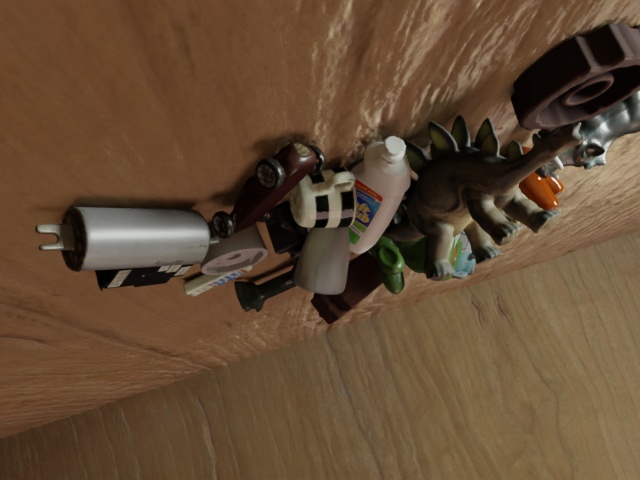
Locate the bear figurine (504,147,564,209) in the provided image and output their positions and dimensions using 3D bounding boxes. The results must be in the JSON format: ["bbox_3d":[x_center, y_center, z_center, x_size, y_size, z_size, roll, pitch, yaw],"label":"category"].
[{"bbox_3d":[0.316,-0.077,0.975,0.196,0.132,0.120,-38,-178,35],"label":"bear figurine"}]

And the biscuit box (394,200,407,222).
[{"bbox_3d":[0.193,-0.030,1.115,0.063,0.059,0.202,-24,165,21],"label":"biscuit box"}]

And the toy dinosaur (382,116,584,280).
[{"bbox_3d":[0.176,-0.053,0.752,0.105,0.198,0.471,-12,166,-24],"label":"toy dinosaur"}]

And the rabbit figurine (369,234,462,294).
[{"bbox_3d":[0.158,0.020,0.968,0.170,0.159,0.121,11,145,24],"label":"rabbit figurine"}]

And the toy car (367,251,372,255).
[{"bbox_3d":[0.149,-0.002,1.176,0.073,0.056,0.201,-31,163,19],"label":"toy car"}]

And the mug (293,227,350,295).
[{"bbox_3d":[0.013,0.018,0.832,0.081,0.107,0.109,17,-163,16],"label":"mug"}]

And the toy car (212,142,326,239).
[{"bbox_3d":[-0.074,-0.063,0.701,0.089,0.053,0.202,-30,176,-41],"label":"toy car"}]

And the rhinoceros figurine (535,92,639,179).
[{"bbox_3d":[0.406,-0.162,0.816,0.190,0.112,0.073,-29,166,6],"label":"rhinoceros figurine"}]

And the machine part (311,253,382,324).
[{"bbox_3d":[0.078,0.107,1.298,0.201,0.087,0.201,-36,173,-16],"label":"machine part"}]

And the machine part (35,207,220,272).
[{"bbox_3d":[-0.230,-0.002,0.683,0.243,0.079,0.079,0,156,-47],"label":"machine part"}]

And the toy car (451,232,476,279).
[{"bbox_3d":[0.278,-0.010,1.066,0.161,0.109,0.102,-54,159,-31],"label":"toy car"}]

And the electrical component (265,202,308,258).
[{"bbox_3d":[-0.055,-0.017,0.845,0.048,0.075,0.119,-24,168,15],"label":"electrical component"}]

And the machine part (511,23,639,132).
[{"bbox_3d":[0.338,-0.204,0.691,0.179,0.056,0.179,-16,165,-5],"label":"machine part"}]

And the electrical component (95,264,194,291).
[{"bbox_3d":[-0.253,0.026,0.795,0.134,0.058,0.115,-6,162,-39],"label":"electrical component"}]

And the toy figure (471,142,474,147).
[{"bbox_3d":[0.223,-0.103,0.864,0.089,0.082,0.180,-2,175,10],"label":"toy figure"}]

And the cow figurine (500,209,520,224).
[{"bbox_3d":[0.405,-0.080,1.148,0.195,0.085,0.127,-7,160,-33],"label":"cow figurine"}]

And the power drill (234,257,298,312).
[{"bbox_3d":[-0.081,0.085,1.185,0.207,0.086,0.232,-29,166,9],"label":"power drill"}]
